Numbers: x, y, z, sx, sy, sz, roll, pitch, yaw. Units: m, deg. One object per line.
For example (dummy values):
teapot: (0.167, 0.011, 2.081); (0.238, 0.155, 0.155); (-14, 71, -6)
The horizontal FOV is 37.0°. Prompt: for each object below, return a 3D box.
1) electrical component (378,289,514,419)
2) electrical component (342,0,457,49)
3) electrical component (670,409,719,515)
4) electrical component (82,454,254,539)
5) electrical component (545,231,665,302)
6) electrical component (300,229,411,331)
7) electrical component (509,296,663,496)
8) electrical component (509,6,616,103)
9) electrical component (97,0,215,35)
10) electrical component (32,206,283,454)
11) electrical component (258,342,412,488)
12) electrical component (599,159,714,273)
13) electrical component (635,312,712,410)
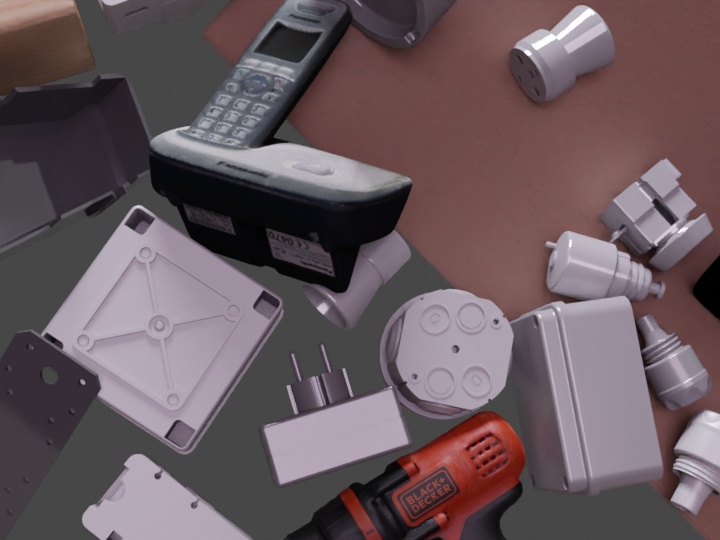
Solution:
electrical component: (0.054, 0.051, 0.661); (0.080, 0.051, 0.080); (1, 80, -7)
electrical component: (0.021, -0.200, 0.673); (0.108, 0.108, 0.060); (45, 72, 2)
electrical component: (0.216, 0.122, 0.672); (0.043, 0.043, 0.062); (32, 80, -1)
electrical component: (-0.108, 0.151, 0.622); (0.089, 0.055, 0.050); (38, 78, 1)
electrical component: (0.156, 0.003, 0.687); (0.078, 0.040, 0.040); (16, 79, -4)
electrical component: (0.000, 0.000, 0.669); (0.044, 0.044, 0.065); (44, 74, 2)
electrical component: (0.132, 0.077, 0.653); (0.057, 0.078, 0.113); (-8, 81, -11)
electrical component: (0.132, -0.141, 0.706); (0.055, 0.045, 0.045); (-32, 86, -10)
electrical component: (-0.125, -0.191, 0.678); (0.089, 0.055, 0.050); (-23, 84, -10)
electrical component: (-0.118, 0.036, 0.640); (0.109, 0.056, 0.108); (33, 78, 0)
electrical component: (-0.022, 0.082, 0.649); (0.083, 0.047, 0.075); (-16, 83, -9)
electrical component: (0.193, -0.032, 0.695); (0.066, 0.048, 0.055); (-38, 79, -11)
electrical component: (0.196, 0.056, 0.686); (0.035, 0.035, 0.061); (-27, 82, -10)
